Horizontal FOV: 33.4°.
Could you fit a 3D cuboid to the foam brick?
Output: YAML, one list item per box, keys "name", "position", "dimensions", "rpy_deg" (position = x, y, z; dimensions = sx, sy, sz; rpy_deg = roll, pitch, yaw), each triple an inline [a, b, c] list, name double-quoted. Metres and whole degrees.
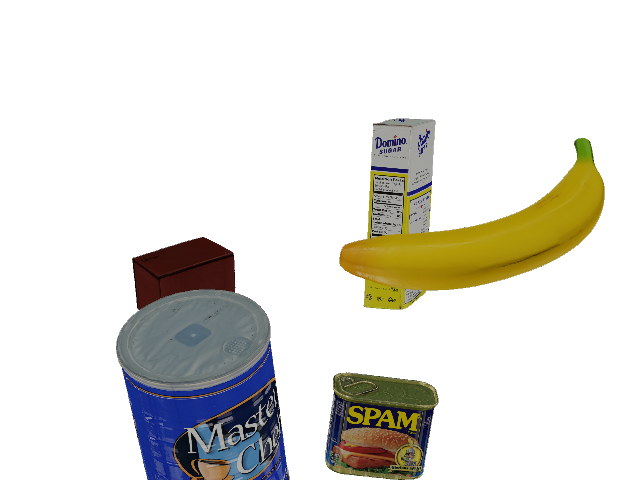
- name: "foam brick"
  position: [-0.122, 0.036, 0.961]
  dimensions: [0.078, 0.051, 0.053]
  rpy_deg: [-18, 28, -31]

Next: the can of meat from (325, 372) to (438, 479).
- name: "can of meat"
  position: [0.057, 0.182, 1.037]
  dimensions: [0.102, 0.084, 0.057]
  rpy_deg: [7, 16, -2]

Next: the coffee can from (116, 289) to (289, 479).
- name: "coffee can"
  position: [-0.079, 0.120, 0.742]
  dimensions: [0.103, 0.140, 0.103]
  rpy_deg: [-4, 32, 2]

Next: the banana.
- name: "banana"
  position: [0.111, -0.004, 0.682]
  dimensions: [0.197, 0.037, 0.070]
  rpy_deg: [-23, 44, -18]

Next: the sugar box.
- name: "sugar box"
  position: [0.076, -0.028, 1.030]
  dimensions: [0.048, 0.176, 0.093]
  rpy_deg: [4, 10, 19]
